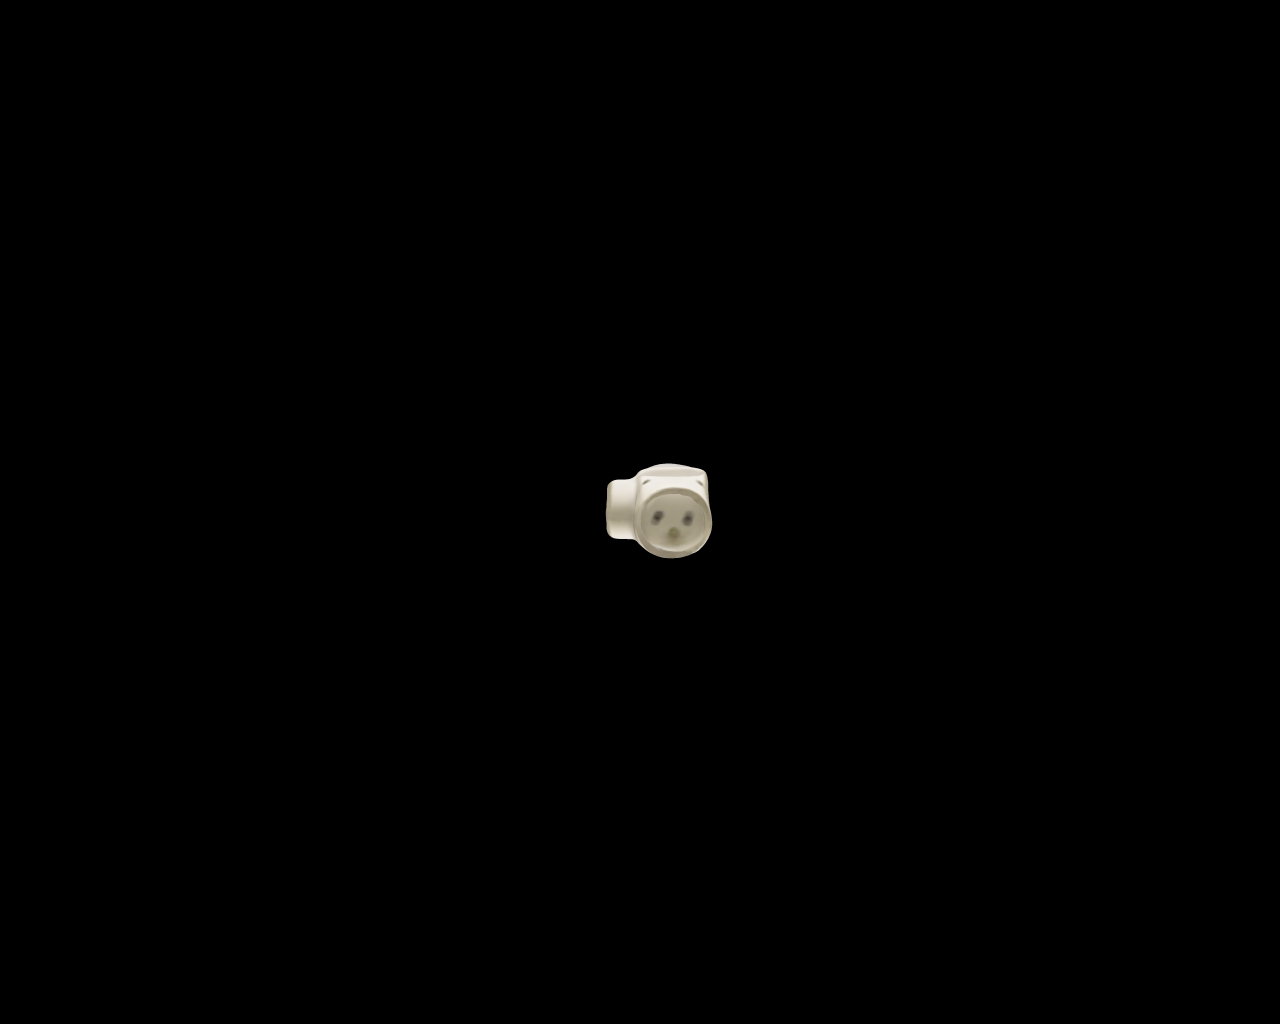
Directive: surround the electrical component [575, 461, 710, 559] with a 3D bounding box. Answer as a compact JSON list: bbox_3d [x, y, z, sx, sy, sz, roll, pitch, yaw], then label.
[{"bbox_3d":[0.001,-0.003,0.650,0.079,0.043,0.077,0,13,0],"label":"electrical component"}]
